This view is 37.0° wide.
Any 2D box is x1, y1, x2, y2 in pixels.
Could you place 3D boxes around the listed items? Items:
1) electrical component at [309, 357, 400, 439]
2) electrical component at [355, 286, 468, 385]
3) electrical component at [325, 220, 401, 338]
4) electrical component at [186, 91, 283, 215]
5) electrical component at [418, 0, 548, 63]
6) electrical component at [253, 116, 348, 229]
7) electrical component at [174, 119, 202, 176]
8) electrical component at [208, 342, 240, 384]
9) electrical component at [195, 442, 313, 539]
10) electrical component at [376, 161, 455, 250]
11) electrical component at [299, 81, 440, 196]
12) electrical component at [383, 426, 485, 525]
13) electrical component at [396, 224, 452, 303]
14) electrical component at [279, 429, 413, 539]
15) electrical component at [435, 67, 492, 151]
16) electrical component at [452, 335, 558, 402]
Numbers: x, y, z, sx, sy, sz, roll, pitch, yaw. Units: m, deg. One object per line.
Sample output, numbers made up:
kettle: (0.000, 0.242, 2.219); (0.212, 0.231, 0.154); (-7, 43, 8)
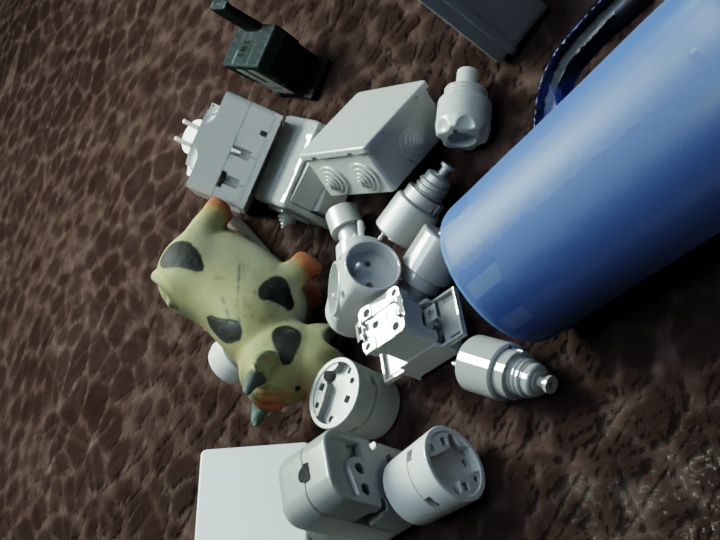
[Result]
electrical component: (-0.003, 0.099, 0.816); (0.055, 0.047, 0.055); (-26, 52, 40)
electrical component: (0.036, 0.045, 0.787); (0.081, 0.064, 0.042); (-36, 47, 32)
electrical component: (0.000, 0.000, 0.831); (0.077, 0.044, 0.079); (113, 157, -57)
electrical component: (-0.118, -0.105, 0.993); (0.150, 0.062, 0.089); (-169, 102, -85)
electrical component: (0.080, -0.220, 0.836); (0.057, 0.113, 0.078); (-51, 40, 14)
electrical component: (-0.044, -0.079, 0.949); (0.061, 0.062, 0.096); (21, 87, 52)
electrical component: (-0.154, -0.128, 1.091); (0.044, 0.079, 0.077); (29, 94, 45)
electrical component: (-0.102, 0.070, 0.951); (0.055, 0.045, 0.045); (-41, 44, 30)
electrical component: (-0.076, 0.185, 0.828); (0.100, 0.048, 0.099); (-6, 62, 11)
electrical component: (0.046, -0.051, 0.844); (0.078, 0.040, 0.040); (-54, 39, 15)
electrical component: (0.013, -0.105, 0.881); (0.100, 0.048, 0.099); (1, 43, 51)
electrical component: (0.049, 0.141, 0.728); (0.047, 0.055, 0.055); (-40, 44, 35)
electrical component: (0.049, 0.002, 0.812); (0.078, 0.040, 0.040); (-58, 38, 14)
electrical component: (-0.007, 0.155, 0.751); (0.059, 0.095, 0.053); (-39, 45, 31)
electrical component: (0.082, -0.129, 0.841); (0.043, 0.043, 0.062); (-17, 57, 45)
electrical component: (0.099, 0.068, 0.718); (0.078, 0.040, 0.040); (12, 80, 51)
